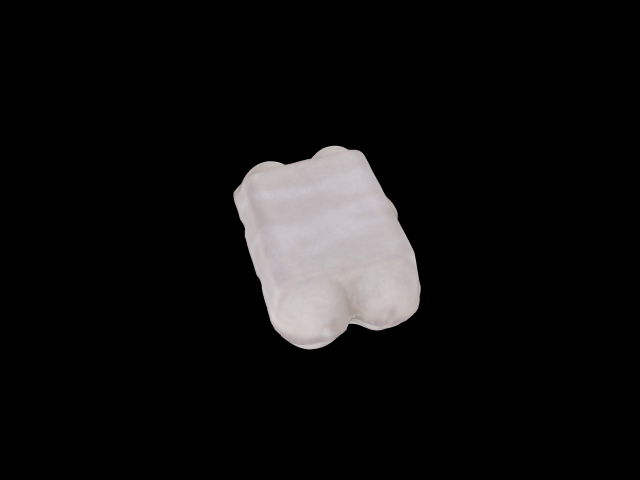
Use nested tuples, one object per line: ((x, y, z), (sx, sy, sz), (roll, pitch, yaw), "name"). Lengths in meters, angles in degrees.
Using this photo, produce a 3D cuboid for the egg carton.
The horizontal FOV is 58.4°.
((0.004, 0.001, 0.400), (0.107, 0.069, 0.150), (-15, 54, -11), "egg carton")
